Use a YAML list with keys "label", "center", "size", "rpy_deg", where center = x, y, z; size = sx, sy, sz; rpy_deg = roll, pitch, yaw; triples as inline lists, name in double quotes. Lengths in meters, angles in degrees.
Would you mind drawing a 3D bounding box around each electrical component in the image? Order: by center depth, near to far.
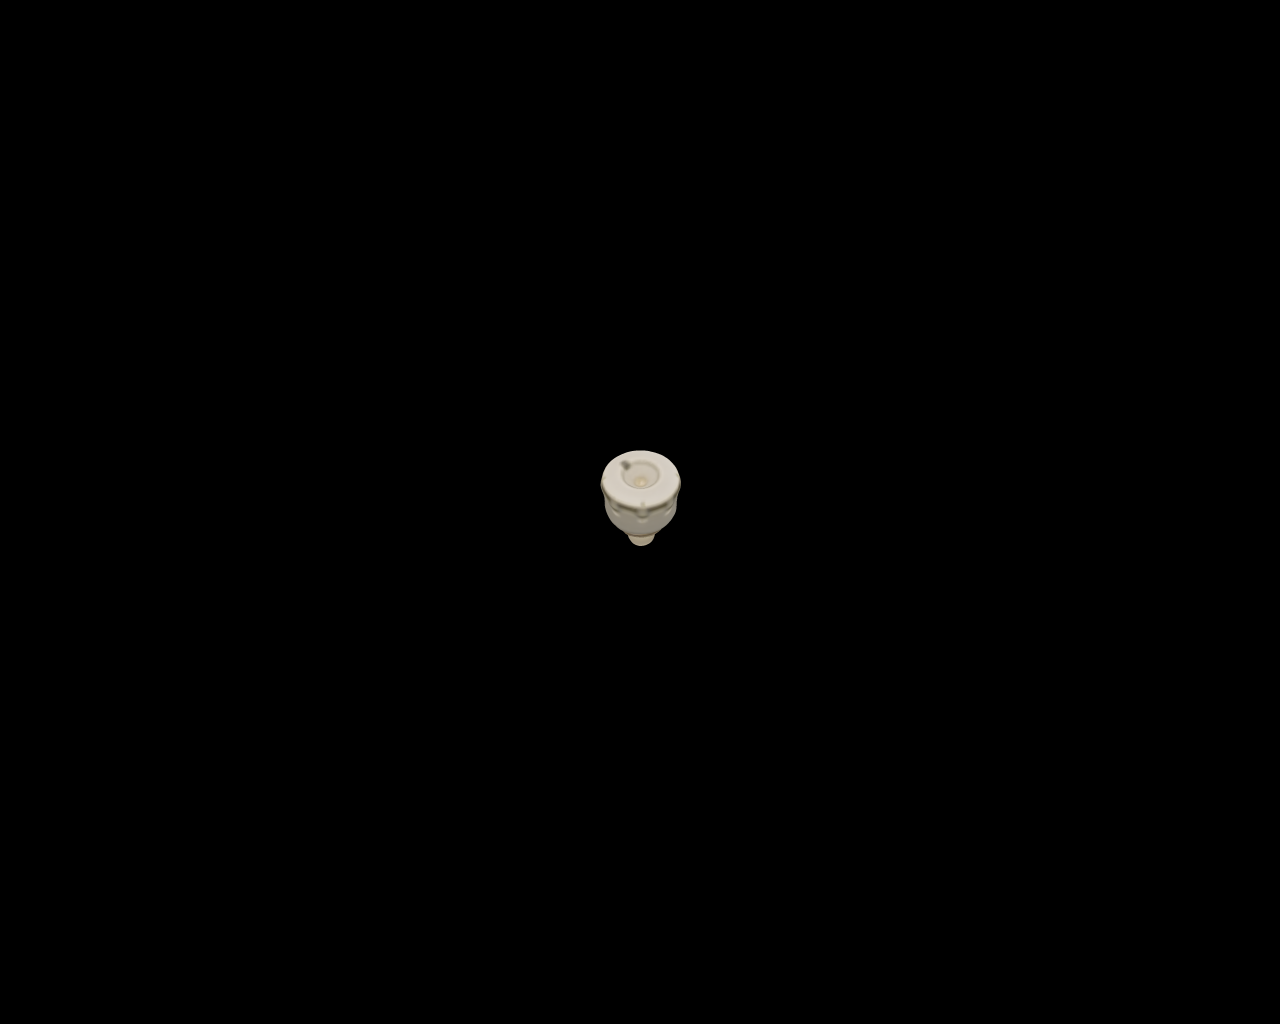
- label: "electrical component"
  center: [0.001, -0.003, 0.650]
  size: [0.048, 0.048, 0.062]
  rpy_deg: [0, -41, 0]
